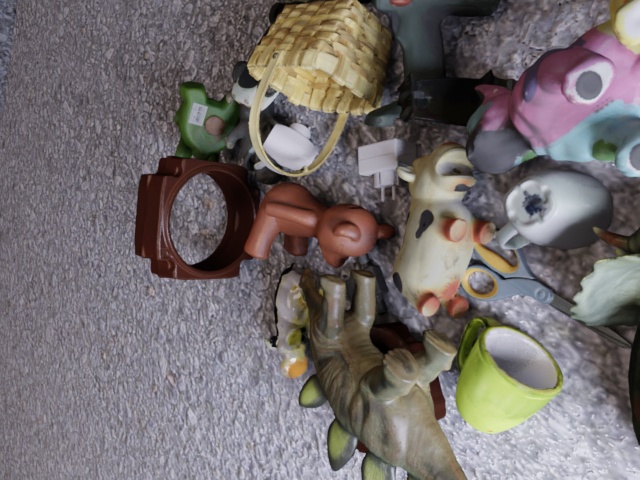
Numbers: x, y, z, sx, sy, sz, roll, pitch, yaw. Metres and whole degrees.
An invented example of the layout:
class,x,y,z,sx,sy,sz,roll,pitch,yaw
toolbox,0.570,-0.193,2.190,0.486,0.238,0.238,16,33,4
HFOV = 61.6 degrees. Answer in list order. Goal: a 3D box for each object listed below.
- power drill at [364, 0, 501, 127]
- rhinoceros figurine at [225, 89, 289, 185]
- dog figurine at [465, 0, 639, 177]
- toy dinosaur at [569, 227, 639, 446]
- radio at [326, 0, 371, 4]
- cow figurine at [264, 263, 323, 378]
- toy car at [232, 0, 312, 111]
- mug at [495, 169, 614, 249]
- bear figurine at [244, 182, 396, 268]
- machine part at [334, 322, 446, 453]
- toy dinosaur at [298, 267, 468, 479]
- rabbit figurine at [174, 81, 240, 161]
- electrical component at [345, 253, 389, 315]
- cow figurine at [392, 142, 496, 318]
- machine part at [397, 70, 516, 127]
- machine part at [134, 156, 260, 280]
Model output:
class,x,y,z,sx,sy,sz,roll,pitch,yaw
power drill,0.091,-0.240,0.637,0.086,0.232,0.207,-107,16,-76
rhinoceros figurine,-0.099,-0.185,0.909,0.112,0.073,0.190,-13,77,34
dog figurine,0.229,-0.136,0.491,0.191,0.108,0.219,-47,13,2
toy dinosaur,0.325,0.148,0.434,0.192,0.131,0.404,-15,82,57
radio,-0.032,-0.412,0.800,0.230,0.131,0.073,29,110,43
cow figurine,-0.045,0.125,0.838,0.098,0.068,0.167,26,104,49
toy car,-0.070,-0.298,0.854,0.074,0.056,0.201,27,82,30
mug,0.223,-0.028,0.543,0.109,0.107,0.081,-35,63,37
bear figurine,-0.001,-0.006,0.769,0.196,0.120,0.131,30,113,37
machine part,0.084,0.196,0.713,0.179,0.056,0.179,-1,89,47
toy dinosaur,0.075,0.187,0.611,0.472,0.105,0.198,51,133,47
rabbit figurine,-0.220,-0.219,1.023,0.170,0.121,0.159,-137,53,-58
electrical component,0.064,0.067,0.762,0.063,0.021,0.094,-34,66,41
cow figurine,0.137,-0.019,0.639,0.127,0.085,0.194,37,120,54
machine part,0.157,-0.152,0.608,0.039,0.139,0.084,-118,35,-76
machine part,-0.201,-0.035,0.909,0.087,0.201,0.201,7,93,43
